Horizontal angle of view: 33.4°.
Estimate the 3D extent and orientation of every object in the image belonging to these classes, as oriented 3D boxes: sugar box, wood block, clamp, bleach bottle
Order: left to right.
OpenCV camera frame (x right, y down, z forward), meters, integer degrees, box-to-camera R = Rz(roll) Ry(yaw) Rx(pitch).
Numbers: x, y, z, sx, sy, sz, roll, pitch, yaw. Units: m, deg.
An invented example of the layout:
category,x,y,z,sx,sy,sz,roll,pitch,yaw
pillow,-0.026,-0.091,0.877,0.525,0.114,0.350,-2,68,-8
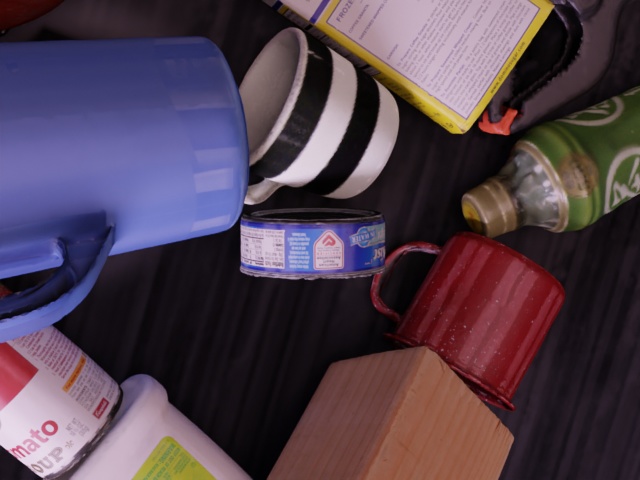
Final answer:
category,x,y,z,sx,sy,sz,roll,pitch,yaw
bleach bottle,-0.045,0.196,0.638,0.250,0.068,0.102,43,76,-16
wood block,0.017,0.170,0.592,0.090,0.090,0.205,47,53,-21
sugar box,0.037,-0.148,0.623,0.176,0.048,0.093,34,90,-7
clamp,0.153,-0.166,0.675,0.164,0.036,0.210,36,90,-13

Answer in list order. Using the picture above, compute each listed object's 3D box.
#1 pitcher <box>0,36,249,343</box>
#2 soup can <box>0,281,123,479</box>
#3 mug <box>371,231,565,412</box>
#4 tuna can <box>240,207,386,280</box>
category,x,y,z,sx,sy,sz,roll,pitch,yaw
pitcher,-0.161,-0.032,0.543,0.242,0.145,0.149,-9,101,-19
soup can,-0.168,0.075,0.590,0.068,0.069,0.102,-47,108,-7
mug,0.088,0.043,0.665,0.117,0.093,0.081,28,82,17
tuna can,-0.004,0.001,0.623,0.086,0.086,0.034,-2,97,-17
